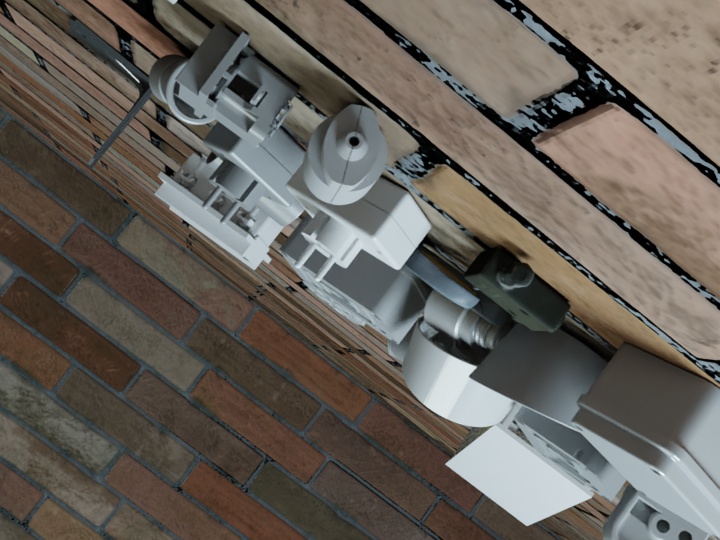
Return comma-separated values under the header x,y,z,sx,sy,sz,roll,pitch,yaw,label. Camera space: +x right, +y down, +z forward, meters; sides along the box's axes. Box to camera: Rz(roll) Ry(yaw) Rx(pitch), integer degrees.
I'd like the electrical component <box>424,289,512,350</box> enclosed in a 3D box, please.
x,y,z,sx,sy,sz,roll,pitch,yaw,label
0.082,0.037,0.782,0.078,0.040,0.040,32,170,36,electrical component

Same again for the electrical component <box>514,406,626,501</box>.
x,y,z,sx,sy,sz,roll,pitch,yaw,label
0.172,0.123,0.821,0.078,0.057,0.113,33,171,29,electrical component

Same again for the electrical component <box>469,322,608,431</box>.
x,y,z,sx,sy,sz,roll,pitch,yaw,label
0.130,0.077,0.719,0.099,0.064,0.099,37,172,6,electrical component

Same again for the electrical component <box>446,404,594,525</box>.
x,y,z,sx,sy,sz,roll,pitch,yaw,label
0.164,0.180,1.046,0.105,0.060,0.186,37,158,5,electrical component

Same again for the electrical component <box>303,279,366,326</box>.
x,y,z,sx,sy,sz,roll,pitch,yaw,label
-0.011,0.012,1.013,0.080,0.051,0.080,37,172,6,electrical component

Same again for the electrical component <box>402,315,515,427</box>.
x,y,z,sx,sy,sz,roll,pitch,yaw,label
0.083,0.070,0.819,0.099,0.064,0.099,18,-149,-11,electrical component

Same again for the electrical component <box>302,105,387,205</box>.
x,y,z,sx,sy,sz,roll,pitch,yaw,label
-0.008,-0.063,0.590,0.043,0.043,0.081,38,172,-2,electrical component

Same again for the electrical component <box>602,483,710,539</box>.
x,y,z,sx,sy,sz,roll,pitch,yaw,label
0.209,0.158,0.725,0.054,0.095,0.059,36,172,13,electrical component

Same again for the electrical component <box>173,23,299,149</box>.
x,y,z,sx,sy,sz,roll,pitch,yaw,label
-0.072,-0.105,0.635,0.064,0.042,0.081,37,173,-9,electrical component

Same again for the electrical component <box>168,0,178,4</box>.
x,y,z,sx,sy,sz,roll,pitch,yaw,label
-0.116,-0.159,0.545,0.061,0.035,0.035,37,173,-19,electrical component

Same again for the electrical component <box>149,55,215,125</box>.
x,y,z,sx,sy,sz,roll,pitch,yaw,label
-0.120,-0.126,0.734,0.044,0.044,0.065,42,176,-31,electrical component

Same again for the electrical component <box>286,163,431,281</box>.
x,y,z,sx,sy,sz,roll,pitch,yaw,label
-0.012,-0.027,0.700,0.083,0.075,0.047,32,171,33,electrical component

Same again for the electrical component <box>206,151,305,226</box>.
x,y,z,sx,sy,sz,roll,pitch,yaw,label
-0.081,-0.076,0.843,0.077,0.043,0.079,40,172,-20,electrical component

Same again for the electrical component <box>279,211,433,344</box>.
x,y,z,sx,sy,sz,roll,pitch,yaw,label
0.000,0.000,0.874,0.113,0.057,0.078,33,170,24,electrical component

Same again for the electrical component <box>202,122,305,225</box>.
x,y,z,sx,sy,sz,roll,pitch,yaw,label
-0.082,-0.068,0.766,0.066,0.076,0.047,43,171,-35,electrical component

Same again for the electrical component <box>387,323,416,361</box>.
x,y,z,sx,sy,sz,roll,pitch,yaw,label
0.056,0.077,1.127,0.043,0.043,0.081,41,171,-26,electrical component

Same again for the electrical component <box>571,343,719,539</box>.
x,y,z,sx,sy,sz,roll,pitch,yaw,label
0.188,0.104,0.642,0.078,0.057,0.113,28,168,50,electrical component

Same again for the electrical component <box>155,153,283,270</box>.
x,y,z,sx,sy,sz,roll,pitch,yaw,label
-0.141,-0.063,1.107,0.121,0.063,0.078,35,172,20,electrical component
